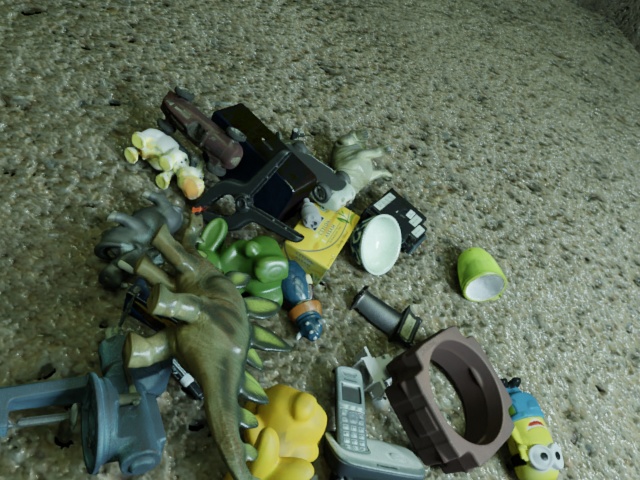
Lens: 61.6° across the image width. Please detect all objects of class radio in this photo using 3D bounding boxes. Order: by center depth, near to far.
[{"bbox_3d":[-0.124,-0.140,1.039,0.230,0.131,0.073,47,46,14],"label":"radio"}]

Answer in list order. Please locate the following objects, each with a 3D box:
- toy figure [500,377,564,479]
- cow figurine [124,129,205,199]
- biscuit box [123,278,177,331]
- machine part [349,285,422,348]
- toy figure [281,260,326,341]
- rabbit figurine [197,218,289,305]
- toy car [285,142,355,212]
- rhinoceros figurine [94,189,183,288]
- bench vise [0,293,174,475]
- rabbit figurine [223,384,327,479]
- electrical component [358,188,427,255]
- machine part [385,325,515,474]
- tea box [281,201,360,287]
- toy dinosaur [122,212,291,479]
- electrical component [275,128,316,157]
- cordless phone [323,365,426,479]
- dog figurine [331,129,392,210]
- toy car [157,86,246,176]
[{"bbox_3d":[0.357,0.333,0.937,0.082,0.089,0.180,-13,45,-2],"label":"toy figure"},{"bbox_3d":[-0.273,-0.144,1.012,0.167,0.068,0.098,39,35,3],"label":"cow figurine"},{"bbox_3d":[-0.199,0.126,0.825,0.203,0.062,0.059,31,47,-1],"label":"biscuit box"},{"bbox_3d":[0.125,0.140,1.005,0.139,0.039,0.084,32,54,-3],"label":"machine part"},{"bbox_3d":[-0.032,0.107,0.930,0.058,0.064,0.154,7,48,-46],"label":"toy figure"},{"bbox_3d":[-0.153,0.038,0.887,0.170,0.121,0.159,-6,51,-21],"label":"rabbit figurine"},{"bbox_3d":[-0.020,-0.129,1.058,0.202,0.056,0.073,37,50,22],"label":"toy car"},{"bbox_3d":[-0.298,0.001,0.877,0.112,0.073,0.190,39,43,-8],"label":"rhinoceros figurine"},{"bbox_3d":[-0.301,0.196,0.677,0.240,0.128,0.224,1,50,-33],"label":"bench vise"},{"bbox_3d":[-0.062,0.291,0.719,0.122,0.162,0.173,44,63,-6],"label":"rabbit figurine"},{"bbox_3d":[0.164,-0.034,1.155,0.134,0.058,0.115,45,48,11],"label":"electrical component"},{"bbox_3d":[0.214,0.260,0.890,0.201,0.087,0.201,-18,74,-45],"label":"machine part"},{"bbox_3d":[-0.002,-0.003,1.033,0.098,0.068,0.170,32,46,0],"label":"tea box"},{"bbox_3d":[-0.137,0.119,0.683,0.198,0.105,0.472,21,33,-29],"label":"toy dinosaur"},{"bbox_3d":[-0.054,-0.204,1.190,0.078,0.045,0.102,7,51,-25],"label":"electrical component"},{"bbox_3d":[0.077,0.288,0.826,0.146,0.088,0.184,16,43,-15],"label":"cordless phone"},{"bbox_3d":[0.043,-0.149,1.171,0.190,0.121,0.173,-34,38,-25],"label":"dog figurine"},{"bbox_3d":[-0.223,-0.202,0.984,0.202,0.089,0.053,41,21,13],"label":"toy car"}]
